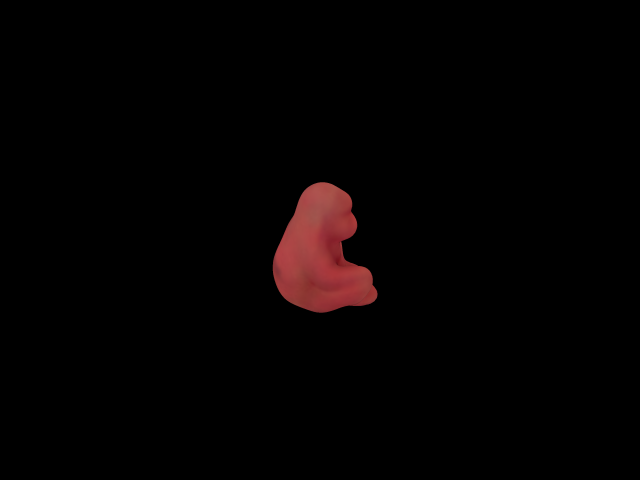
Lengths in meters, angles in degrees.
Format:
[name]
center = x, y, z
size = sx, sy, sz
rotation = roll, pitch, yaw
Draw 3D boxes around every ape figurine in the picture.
[ape figurine]
center = 0.004, 0.001, 0.400
size = 0.076, 0.092, 0.077
rotation = -2, 43, -2
